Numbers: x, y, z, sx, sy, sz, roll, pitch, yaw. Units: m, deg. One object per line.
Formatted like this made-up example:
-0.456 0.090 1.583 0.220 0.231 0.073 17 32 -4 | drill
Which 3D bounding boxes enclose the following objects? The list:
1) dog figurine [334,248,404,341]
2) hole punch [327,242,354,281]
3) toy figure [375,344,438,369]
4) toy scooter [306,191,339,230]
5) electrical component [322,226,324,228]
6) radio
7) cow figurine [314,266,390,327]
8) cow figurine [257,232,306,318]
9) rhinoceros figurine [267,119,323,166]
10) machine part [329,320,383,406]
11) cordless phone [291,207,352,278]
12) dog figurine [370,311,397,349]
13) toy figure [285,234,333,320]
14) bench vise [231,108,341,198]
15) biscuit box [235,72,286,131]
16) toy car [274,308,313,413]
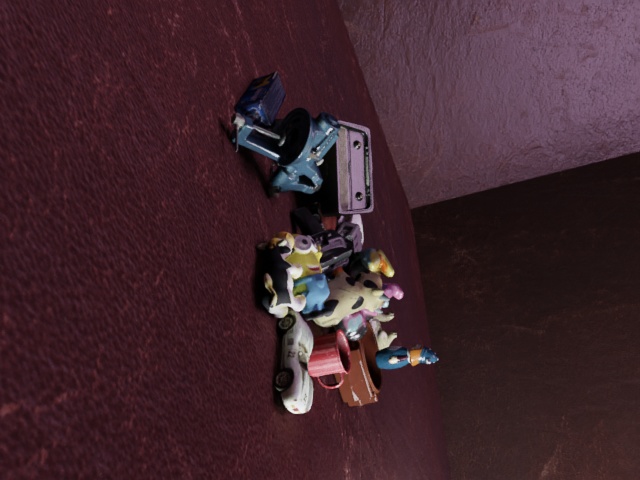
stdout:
0.083 0.132 1.286 0.219 0.108 0.191 -20 82 -35 | dog figurine
0.030 0.073 1.373 0.116 0.092 0.142 -52 134 -38 | hole punch
0.219 0.295 1.361 0.064 0.155 0.057 -71 147 -62 | toy figure
-0.009 -0.099 1.373 0.135 0.075 0.184 46 31 -61 | toy scooter
-0.003 -0.004 1.322 0.094 0.021 0.063 -38 122 -29 | electrical component
0.066 -0.172 1.338 0.131 0.073 0.229 -1 89 -41 | radio
0.063 0.125 1.170 0.127 0.195 0.085 47 -37 22 | cow figurine
-0.082 0.054 1.007 0.098 0.068 0.167 36 41 -58 | cow figurine
-0.060 -0.223 1.238 0.190 0.112 0.073 28 47 -59 | rhinoceros figurine
0.095 0.299 1.372 0.201 0.087 0.201 -52 128 -71 | machine part
-0.029 0.003 1.216 0.184 0.146 0.088 51 -35 22 | cordless phone
0.121 0.230 1.539 0.190 0.121 0.172 44 29 -38 | dog figurine
-0.035 0.073 1.083 0.082 0.089 0.180 25 49 -74 | toy figure
-0.083 -0.183 1.073 0.240 0.223 0.129 16 51 -38 | bench vise
-0.125 -0.302 1.168 0.203 0.059 0.062 -80 153 -57 | biscuit box
-0.044 0.220 1.001 0.073 0.056 0.202 60 22 -44 | toy car
